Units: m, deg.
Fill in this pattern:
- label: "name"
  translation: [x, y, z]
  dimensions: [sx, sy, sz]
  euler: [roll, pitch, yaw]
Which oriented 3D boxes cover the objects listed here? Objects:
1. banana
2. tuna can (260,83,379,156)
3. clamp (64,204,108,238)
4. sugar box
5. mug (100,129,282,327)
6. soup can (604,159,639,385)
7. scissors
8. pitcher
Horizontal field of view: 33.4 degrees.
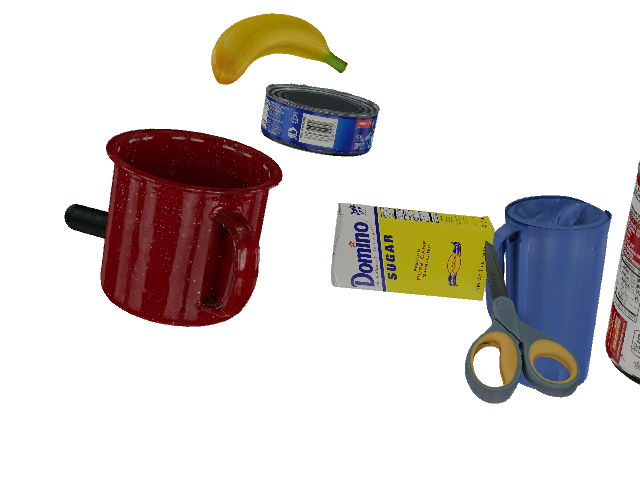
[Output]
- label: "banana"
  translation: [-0.046, -0.179, 0.980]
  dimensions: [0.070, 0.037, 0.197]
  euler: [41, 32, 20]
- label: "tuna can"
  translation: [-0.001, -0.090, 0.793]
  dimensions: [0.086, 0.034, 0.086]
  euler: [10, 18, -3]
- label: "clamp"
  translation: [-0.152, -0.008, 1.023]
  dimensions: [0.120, 0.039, 0.172]
  euler: [-21, 35, -40]
- label: "sugar box"
  translation: [0.103, 0.013, 1.219]
  dimensions: [0.176, 0.093, 0.048]
  euler: [4, 22, -3]
- label: "mug"
  translation: [-0.066, -0.002, 0.563]
  dimensions: [0.093, 0.081, 0.117]
  euler: [-5, 27, -36]
- label: "soup can"
  translation: [0.177, 0.015, 0.510]
  dimensions: [0.068, 0.102, 0.068]
  euler: [2, 28, -1]
- label: "scissors"
  translation: [0.167, 0.065, 0.869]
  dimensions: [0.096, 0.016, 0.201]
  euler: [11, 36, 12]
- label: "pitcher"
  translation: [0.294, 0.072, 1.395]
  dimensions: [0.149, 0.243, 0.144]
  euler: [5, 21, 14]
